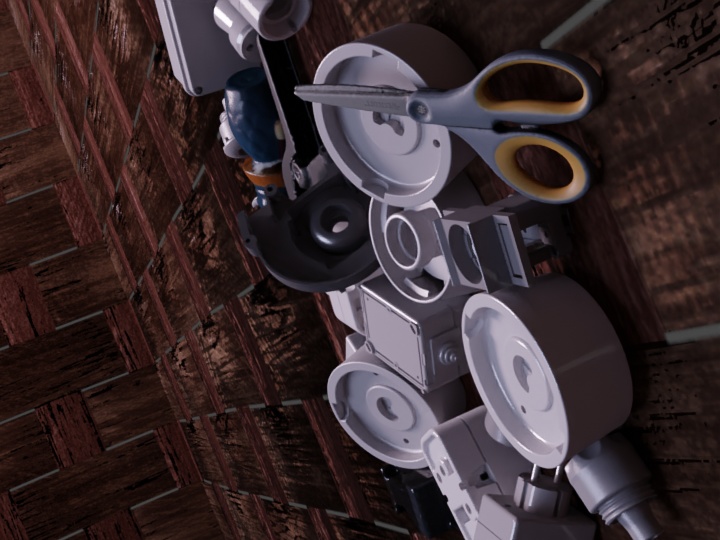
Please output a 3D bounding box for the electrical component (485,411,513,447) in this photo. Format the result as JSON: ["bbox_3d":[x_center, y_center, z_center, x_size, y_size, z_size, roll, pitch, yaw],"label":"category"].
[{"bbox_3d":[0.106,0.079,0.710,0.044,0.044,0.065,48,148,46],"label":"electrical component"}]

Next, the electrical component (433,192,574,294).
[{"bbox_3d":[0.084,-0.019,0.621,0.081,0.064,0.042,15,124,67],"label":"electrical component"}]

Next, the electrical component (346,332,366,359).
[{"bbox_3d":[0.025,0.101,0.952,0.075,0.047,0.083,55,158,34],"label":"electrical component"}]

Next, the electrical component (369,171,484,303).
[{"bbox_3d":[0.053,-0.027,0.740,0.099,0.064,0.099,32,132,45],"label":"electrical component"}]

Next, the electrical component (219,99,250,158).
[{"bbox_3d":[-0.123,-0.148,1.094,0.048,0.048,0.062,112,140,-65],"label":"electrical component"}]

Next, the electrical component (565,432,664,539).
[{"bbox_3d":[0.153,0.130,0.630,0.062,0.043,0.043,59,160,25],"label":"electrical component"}]

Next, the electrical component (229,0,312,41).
[{"bbox_3d":[-0.070,-0.215,0.853,0.047,0.055,0.055,54,157,28],"label":"electrical component"}]

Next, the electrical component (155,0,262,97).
[{"bbox_3d":[-0.142,-0.227,1.002,0.057,0.078,0.113,-133,28,-54],"label":"electrical component"}]

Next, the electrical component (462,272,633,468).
[{"bbox_3d":[0.113,0.053,0.626,0.108,0.060,0.108,55,158,35],"label":"electrical component"}]

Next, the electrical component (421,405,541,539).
[{"bbox_3d":[0.094,0.152,0.793,0.095,0.059,0.053,63,162,16],"label":"electrical component"}]

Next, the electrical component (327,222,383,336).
[{"bbox_3d":[0.000,0.000,0.897,0.059,0.054,0.095,28,137,63],"label":"electrical component"}]

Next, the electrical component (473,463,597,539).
[{"bbox_3d":[0.122,0.162,0.731,0.047,0.066,0.076,-154,74,-65],"label":"electrical component"}]

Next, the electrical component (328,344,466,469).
[{"bbox_3d":[0.035,0.100,0.873,0.108,0.060,0.108,23,135,24],"label":"electrical component"}]

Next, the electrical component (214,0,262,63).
[{"bbox_3d":[-0.097,-0.214,0.943,0.055,0.045,0.045,55,158,34],"label":"electrical component"}]

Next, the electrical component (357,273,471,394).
[{"bbox_3d":[0.051,0.042,0.800,0.096,0.061,0.061,33,139,50],"label":"electrical component"}]

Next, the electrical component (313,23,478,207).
[{"bbox_3d":[0.030,-0.100,0.669,0.108,0.060,0.108,27,136,29],"label":"electrical component"}]
